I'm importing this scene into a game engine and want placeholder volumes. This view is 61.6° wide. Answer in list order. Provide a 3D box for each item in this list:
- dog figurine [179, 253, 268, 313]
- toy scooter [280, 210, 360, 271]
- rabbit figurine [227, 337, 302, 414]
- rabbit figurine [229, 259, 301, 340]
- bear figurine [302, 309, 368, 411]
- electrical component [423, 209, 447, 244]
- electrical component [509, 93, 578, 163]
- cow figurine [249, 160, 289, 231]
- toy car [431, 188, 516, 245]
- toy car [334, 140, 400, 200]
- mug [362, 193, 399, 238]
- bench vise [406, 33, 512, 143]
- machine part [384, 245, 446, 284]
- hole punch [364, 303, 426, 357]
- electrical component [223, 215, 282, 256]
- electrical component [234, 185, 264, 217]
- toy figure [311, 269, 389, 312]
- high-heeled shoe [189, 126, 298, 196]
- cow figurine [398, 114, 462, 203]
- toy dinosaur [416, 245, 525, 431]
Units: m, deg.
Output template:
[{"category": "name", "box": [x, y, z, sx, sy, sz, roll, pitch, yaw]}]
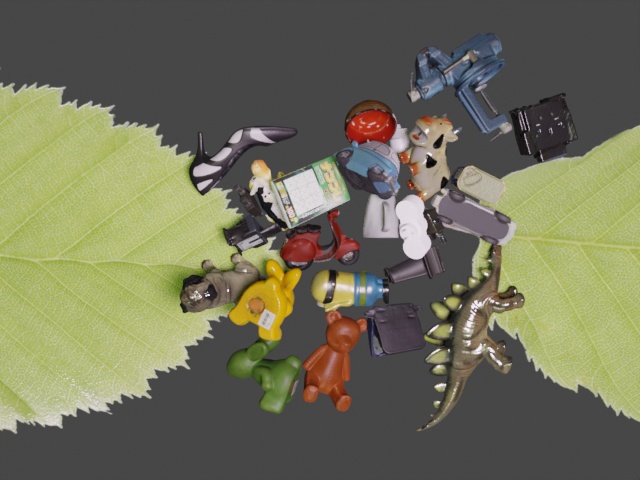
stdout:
[{"category": "dog figurine", "box": [-0.206, 0.109, 1.176, 0.172, 0.190, 0.121, -13, 100, 1]}, {"category": "toy scooter", "box": [-0.002, -0.004, 1.203, 0.184, 0.075, 0.135, -4, 120, 0]}, {"category": "rabbit figurine", "box": [-0.138, 0.300, 1.249, 0.170, 0.121, 0.159, 19, 107, 12]}, {"category": "rabbit figurine", "box": [-0.108, 0.127, 1.193, 0.122, 0.173, 0.162, 17, 91, 17]}, {"category": "bear figurine", "box": [0.040, 0.270, 1.238, 0.120, 0.132, 0.195, 22, 105, -15]}, {"category": "electrical component", "box": [0.235, -0.032, 1.214, 0.045, 0.078, 0.102, -32, 106, -23]}, {"category": "electrical component", "box": [0.493, -0.240, 1.180, 0.115, 0.058, 0.134, -20, 99, 6]}, {"category": "cow figurine", "box": [-0.106, -0.098, 1.190, 0.098, 0.068, 0.167, -38, 113, 21]}, {"category": "toy car", "box": [0.345, -0.051, 1.215, 0.202, 0.056, 0.073, 24, 105, -2]}, {"category": "toy car", "box": [0.114, -0.162, 1.154, 0.103, 0.162, 0.109, -51, 137, -12]}, {"category": "mug", "box": [0.136, -0.058, 1.192, 0.081, 0.109, 0.107, 0, 87, -1]}, {"category": "bench vise", "box": [0.309, -0.314, 1.130, 0.224, 0.129, 0.240, -31, 84, -7]}, {"category": "machine part", "box": [0.217, 0.064, 1.244, 0.139, 0.039, 0.084, -17, 104, 2]}, {"category": "hole punch", "box": [0.169, 0.210, 1.243, 0.142, 0.092, 0.116, -6, 69, -15]}, {"category": "electrical component", "box": [-0.149, -0.018, 1.206, 0.119, 0.074, 0.048, -29, 59, 8]}, {"category": "electrical component", "box": [-0.158, -0.086, 1.205, 0.021, 0.094, 0.063, -33, 61, 9]}, {"category": "toy figure", "box": [0.069, 0.109, 1.230, 0.180, 0.082, 0.089, -2, 100, 3]}, {"category": "high-heeled shoe", "box": [-0.169, -0.175, 1.185, 0.249, 0.086, 0.145, -3, 104, 5]}, {"category": "cow figurine", "box": [0.236, -0.181, 1.140, 0.127, 0.086, 0.194, -31, 140, -4]}, {"category": "toy dinosaur", "box": [0.340, 0.233, 1.244, 0.199, 0.105, 0.471, 13, 91, 5]}]
